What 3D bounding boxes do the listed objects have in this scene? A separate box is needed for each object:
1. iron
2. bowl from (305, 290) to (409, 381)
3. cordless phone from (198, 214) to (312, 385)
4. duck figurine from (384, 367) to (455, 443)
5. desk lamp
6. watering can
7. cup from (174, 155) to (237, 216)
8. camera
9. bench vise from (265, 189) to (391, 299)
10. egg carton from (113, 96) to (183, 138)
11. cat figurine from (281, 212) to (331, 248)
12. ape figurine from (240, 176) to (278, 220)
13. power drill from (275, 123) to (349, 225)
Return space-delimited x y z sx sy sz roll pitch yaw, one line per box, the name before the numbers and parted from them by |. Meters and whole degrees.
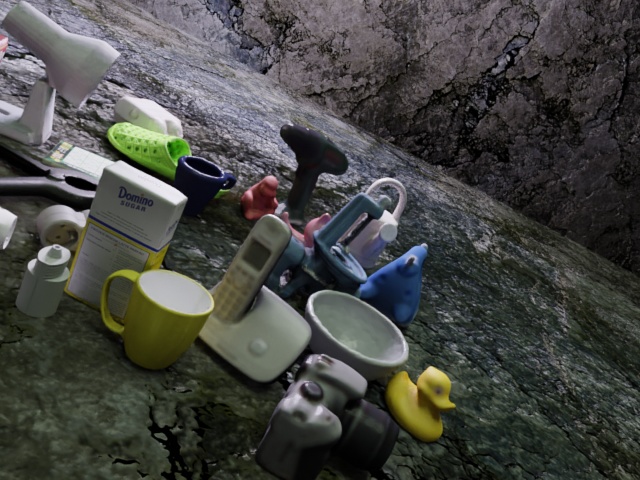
iron | 0.166 0.065 1.108 0.118 0.141 0.259 33 21 10
bowl | 0.041 0.151 0.836 0.168 0.074 0.167 25 21 -10
cordless phone | -0.066 0.073 0.720 0.147 0.185 0.094 35 21 15
duck figurine | 0.145 0.216 0.803 0.078 0.086 0.104 9 28 -43
desk lamp | -0.467 -0.272 0.965 0.204 0.213 0.117 22 21 -19
watering can | 0.119 -0.038 1.213 0.101 0.194 0.172 11 27 -39
cup | -0.216 -0.091 1.039 0.118 0.095 0.091 10 27 -41
camera | 0.020 0.204 0.645 0.137 0.101 0.143 30 20 4
bench vise | 0.014 0.010 0.925 0.208 0.219 0.121 10 28 -42
egg carton | -0.378 -0.259 1.258 0.150 0.069 0.107 36 22 19
cat figurine | -0.023 -0.009 1.067 0.128 0.117 0.067 24 21 -14
ape figurine | -0.117 -0.089 1.170 0.078 0.092 0.076 22 21 -17
power drill | -0.040 -0.137 1.218 0.075 0.208 0.230 41 23 29
